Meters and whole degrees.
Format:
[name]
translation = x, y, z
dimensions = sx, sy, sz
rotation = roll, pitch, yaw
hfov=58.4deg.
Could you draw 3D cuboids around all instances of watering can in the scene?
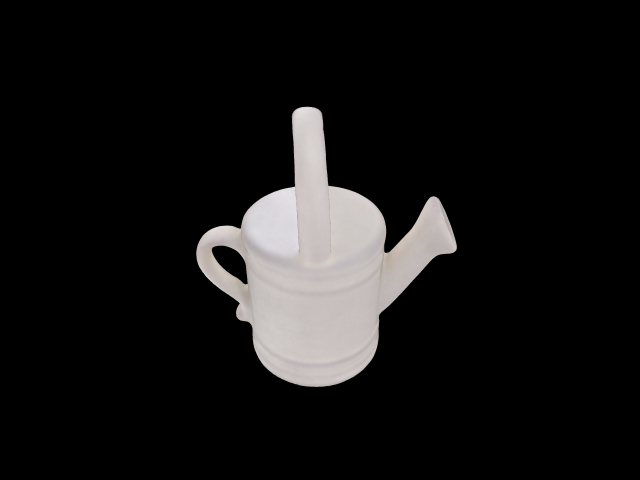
[watering can]
translation = 0.004, 0.000, 0.402
dimensions = 0.173, 0.194, 0.100
rotation = -14, 39, -17
